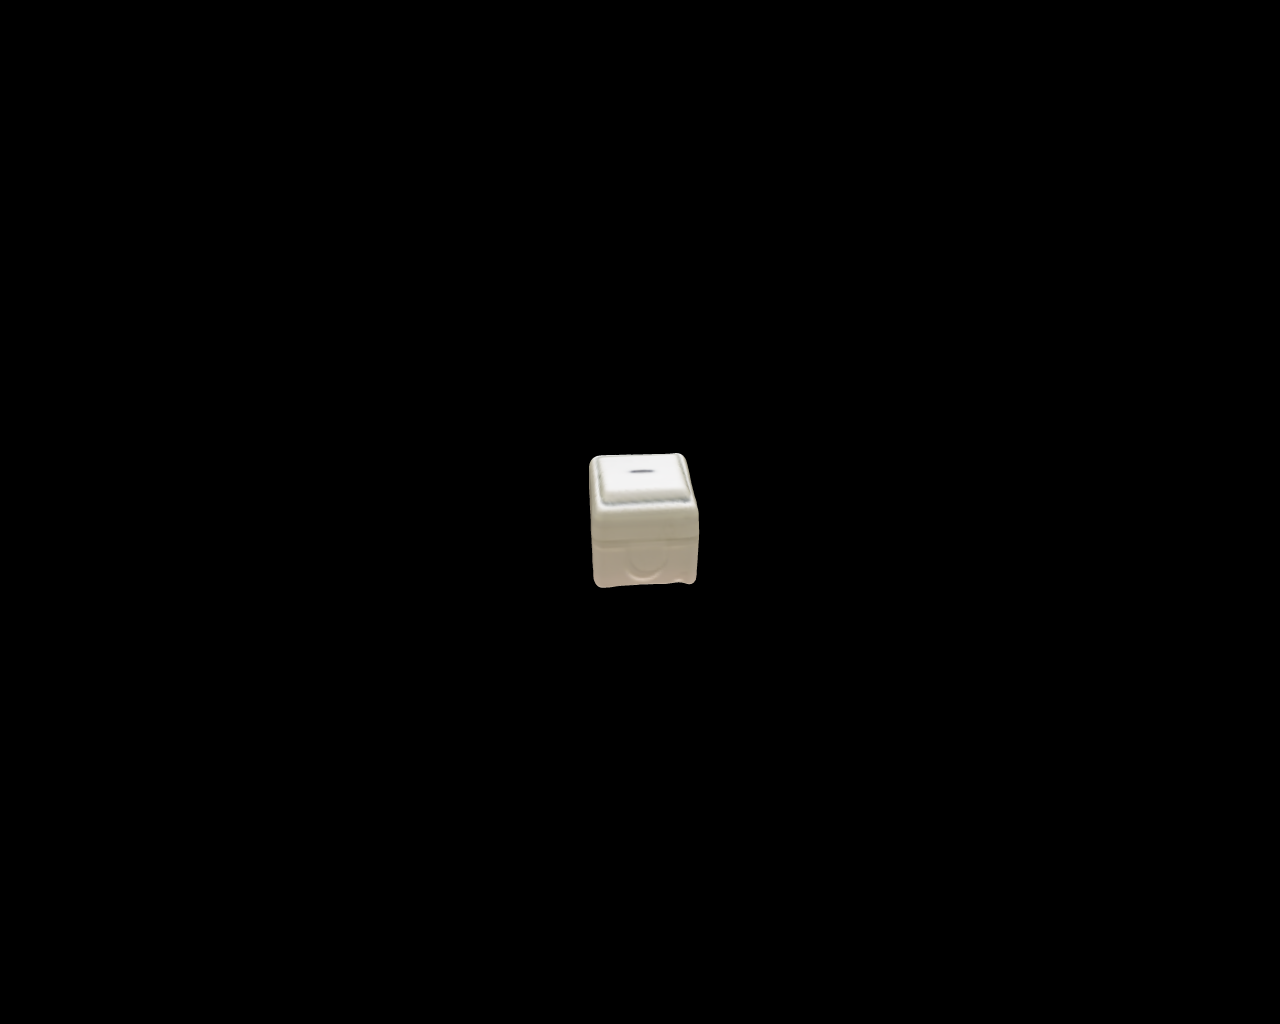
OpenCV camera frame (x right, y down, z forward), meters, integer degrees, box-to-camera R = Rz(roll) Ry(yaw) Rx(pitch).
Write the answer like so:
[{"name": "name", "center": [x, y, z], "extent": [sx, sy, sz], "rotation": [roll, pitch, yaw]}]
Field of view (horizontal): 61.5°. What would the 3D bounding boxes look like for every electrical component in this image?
[{"name": "electrical component", "center": [0.001, -0.003, 0.650], "extent": [0.062, 0.061, 0.096], "rotation": [-2, 27, -3]}]
